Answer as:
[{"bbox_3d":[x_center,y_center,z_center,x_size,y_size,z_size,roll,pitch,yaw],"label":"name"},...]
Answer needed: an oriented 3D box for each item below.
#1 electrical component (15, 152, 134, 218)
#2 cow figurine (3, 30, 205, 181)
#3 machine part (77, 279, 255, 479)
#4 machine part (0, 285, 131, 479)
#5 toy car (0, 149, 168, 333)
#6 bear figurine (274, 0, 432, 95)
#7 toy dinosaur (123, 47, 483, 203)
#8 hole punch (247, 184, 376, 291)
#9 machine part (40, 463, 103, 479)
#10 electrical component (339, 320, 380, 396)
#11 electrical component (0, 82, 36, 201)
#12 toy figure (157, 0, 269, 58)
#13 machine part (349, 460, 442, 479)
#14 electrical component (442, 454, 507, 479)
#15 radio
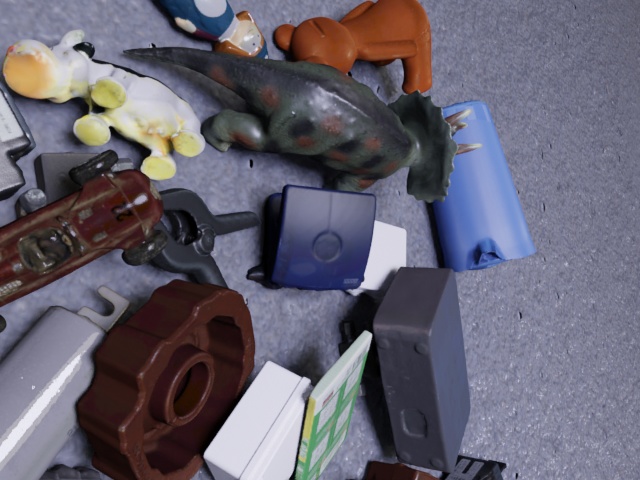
[{"bbox_3d":[-0.207,-0.040,0.467,0.102,0.045,0.078,0,84,-42],"label":"electrical component"},{"bbox_3d":[-0.187,-0.131,0.481,0.167,0.068,0.098,31,29,-36],"label":"cow figurine"},{"bbox_3d":[-0.122,0.121,0.457,0.179,0.056,0.179,-47,146,-47],"label":"machine part"},{"bbox_3d":[-0.224,0.136,0.398,0.079,0.079,0.243,49,53,-24],"label":"machine part"},{"bbox_3d":[-0.215,0.009,0.404,0.202,0.053,0.089,-29,113,-14],"label":"toy car"},{"bbox_3d":[0.047,-0.239,0.700,0.196,0.120,0.131,-30,148,-15],"label":"bear figurine"},{"bbox_3d":[0.014,-0.129,0.583,0.404,0.192,0.131,15,70,-40],"label":"toy dinosaur"},{"bbox_3d":[-0.001,-0.002,0.594,0.142,0.092,0.115,4,79,-21],"label":"hole punch"},{"bbox_3d":[-0.204,0.249,0.424,0.084,0.039,0.138,4,81,-33],"label":"machine part"},{"bbox_3d":[0.053,0.144,0.653,0.021,0.063,0.094,-6,88,-42],"label":"electrical component"},{"bbox_3d":[-0.287,-0.071,0.394,0.134,0.058,0.114,-32,106,-41],"label":"electrical component"},{"bbox_3d":[-0.110,-0.234,0.585,0.154,0.058,0.064,34,99,-34],"label":"toy figure"},{"bbox_3d":[0.101,0.383,0.637,0.201,0.087,0.201,36,61,-31],"label":"machine part"},{"bbox_3d":[0.221,0.337,0.760,0.119,0.075,0.047,-27,101,-37],"label":"electrical component"},{"bbox_3d":[0.129,0.159,0.655,0.131,0.073,0.229,-48,131,-52],"label":"radio"}]
